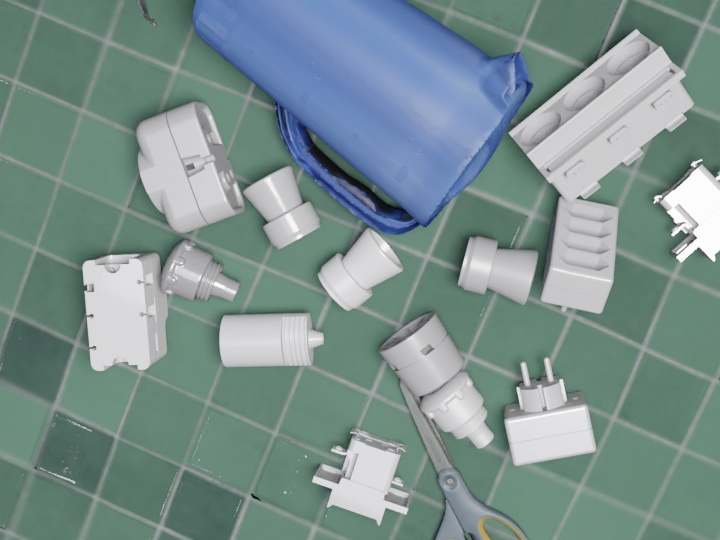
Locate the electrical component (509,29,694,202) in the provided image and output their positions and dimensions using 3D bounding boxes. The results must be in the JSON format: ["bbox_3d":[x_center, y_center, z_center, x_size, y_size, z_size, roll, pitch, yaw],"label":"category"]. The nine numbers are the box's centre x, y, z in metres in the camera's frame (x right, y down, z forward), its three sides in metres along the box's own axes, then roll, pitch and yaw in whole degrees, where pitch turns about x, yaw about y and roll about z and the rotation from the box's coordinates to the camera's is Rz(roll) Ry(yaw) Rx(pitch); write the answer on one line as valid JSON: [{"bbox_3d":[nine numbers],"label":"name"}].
[{"bbox_3d":[0.184,-0.113,0.814,0.121,0.078,0.063,-39,120,10],"label":"electrical component"}]

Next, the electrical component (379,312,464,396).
[{"bbox_3d":[0.051,0.068,0.863,0.055,0.055,0.047,-34,96,10],"label":"electrical component"}]

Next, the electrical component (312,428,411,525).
[{"bbox_3d":[0.006,0.168,0.887,0.081,0.042,0.063,19,97,4],"label":"electrical component"}]

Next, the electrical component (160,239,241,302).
[{"bbox_3d":[-0.130,0.006,0.882,0.062,0.048,0.048,24,100,-3],"label":"electrical component"}]

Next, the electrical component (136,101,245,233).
[{"bbox_3d":[-0.139,-0.081,0.866,0.059,0.053,0.095,-19,95,9],"label":"electrical component"}]

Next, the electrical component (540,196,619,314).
[{"bbox_3d":[0.167,0.000,0.835,0.047,0.083,0.075,12,137,5],"label":"electrical component"}]

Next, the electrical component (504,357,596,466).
[{"bbox_3d":[0.147,0.108,0.859,0.066,0.047,0.076,-12,96,8],"label":"electrical component"}]

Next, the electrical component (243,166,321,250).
[{"bbox_3d":[-0.062,-0.050,0.865,0.045,0.045,0.055,-28,94,10],"label":"electrical component"}]

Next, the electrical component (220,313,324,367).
[{"bbox_3d":[-0.070,0.057,0.881,0.081,0.043,0.043,-2,97,7],"label":"electrical component"}]

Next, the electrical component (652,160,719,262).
[{"bbox_3d":[0.265,-0.046,0.828,0.081,0.042,0.063,-44,87,9],"label":"electrical component"}]

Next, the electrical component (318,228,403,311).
[{"bbox_3d":[0.000,0.000,0.864,0.055,0.045,0.045,-40,91,11],"label":"electrical component"}]

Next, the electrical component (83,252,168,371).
[{"bbox_3d":[-0.191,0.033,0.886,0.050,0.055,0.089,-2,97,7],"label":"electrical component"}]

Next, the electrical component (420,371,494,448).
[{"bbox_3d":[0.083,0.116,0.871,0.048,0.048,0.062,-38,99,10],"label":"electrical component"}]

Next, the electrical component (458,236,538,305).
[{"bbox_3d":[0.109,0.000,0.851,0.055,0.045,0.045,14,99,5],"label":"electrical component"}]
